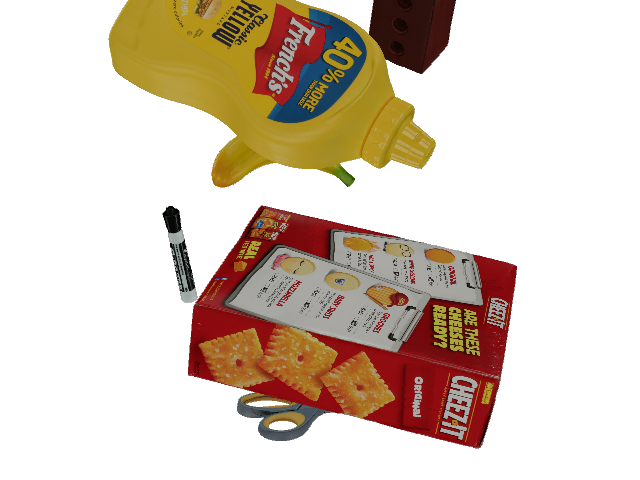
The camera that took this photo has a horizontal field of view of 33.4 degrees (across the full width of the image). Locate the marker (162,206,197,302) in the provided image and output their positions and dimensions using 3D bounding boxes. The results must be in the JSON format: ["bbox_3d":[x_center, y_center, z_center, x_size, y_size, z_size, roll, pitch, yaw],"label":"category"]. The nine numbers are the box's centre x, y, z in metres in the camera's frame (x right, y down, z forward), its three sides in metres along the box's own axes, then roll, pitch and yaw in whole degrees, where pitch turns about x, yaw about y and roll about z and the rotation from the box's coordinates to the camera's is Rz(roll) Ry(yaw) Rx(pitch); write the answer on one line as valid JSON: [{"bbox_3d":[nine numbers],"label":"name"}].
[{"bbox_3d":[-0.158,0.016,1.203,0.020,0.121,0.020,-6,30,3],"label":"marker"}]

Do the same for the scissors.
[{"bbox_3d":[0.008,0.194,1.198,0.201,0.016,0.096,2,23,-10],"label":"scissors"}]

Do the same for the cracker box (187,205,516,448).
[{"bbox_3d":[0.029,0.059,0.794,0.214,0.072,0.164,14,29,8],"label":"cracker box"}]

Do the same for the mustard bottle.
[{"bbox_3d":[-0.020,-0.095,0.618,0.192,0.096,0.058,31,-25,10],"label":"mustard bottle"}]

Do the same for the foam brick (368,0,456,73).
[{"bbox_3d":[0.074,-0.182,0.842,0.053,0.078,0.051,25,51,17],"label":"foam brick"}]

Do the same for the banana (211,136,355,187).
[{"bbox_3d":[-0.043,-0.086,1.071,0.197,0.037,0.070,-5,49,-46],"label":"banana"}]
